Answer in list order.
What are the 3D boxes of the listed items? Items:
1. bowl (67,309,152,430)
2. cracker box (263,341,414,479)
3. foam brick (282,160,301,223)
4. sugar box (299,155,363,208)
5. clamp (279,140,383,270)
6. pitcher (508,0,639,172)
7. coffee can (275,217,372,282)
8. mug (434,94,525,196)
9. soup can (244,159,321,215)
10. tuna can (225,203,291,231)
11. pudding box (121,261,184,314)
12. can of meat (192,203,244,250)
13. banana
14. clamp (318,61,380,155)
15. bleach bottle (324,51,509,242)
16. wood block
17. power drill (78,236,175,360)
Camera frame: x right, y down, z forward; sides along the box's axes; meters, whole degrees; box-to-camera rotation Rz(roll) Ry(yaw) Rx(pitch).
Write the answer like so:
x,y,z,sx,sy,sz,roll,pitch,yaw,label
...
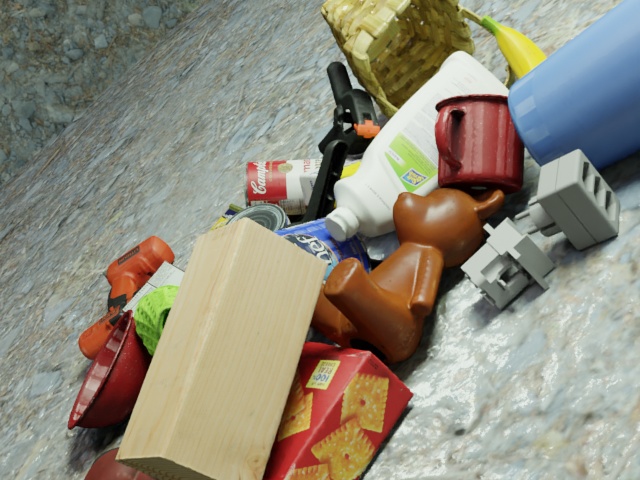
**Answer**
x,y,z,sx,sy,sz,roll,pitch,yaw,label
-0.244,0.167,1.294,0.162,0.055,0.162,-55,15,22,bowl
-0.039,0.189,0.927,0.213,0.072,0.164,-53,24,-19,cracker box
-0.054,-0.057,1.403,0.051,0.053,0.078,-34,25,21,foam brick
0.056,-0.067,1.204,0.093,0.048,0.176,-20,15,-26,sugar box
-0.008,0.001,1.159,0.210,0.036,0.164,-34,66,42,clamp
0.292,-0.152,0.923,0.243,0.149,0.145,-33,41,31,pitcher
-0.032,0.040,1.055,0.140,0.103,0.103,-16,-1,-43,coffee can
0.148,-0.090,1.017,0.093,0.117,0.081,-4,79,39,mug
-0.040,-0.065,1.317,0.102,0.068,0.068,-2,31,3,soup can
-0.073,-0.003,1.248,0.086,0.033,0.086,-15,40,13,tuna can
-0.187,0.085,1.354,0.114,0.039,0.090,24,69,46,pudding box
-0.113,0.005,1.389,0.084,0.057,0.102,-49,23,-8,can of meat
0.220,-0.172,1.135,0.198,0.069,0.037,-102,27,-50,banana
0.034,-0.158,1.299,0.039,0.120,0.172,-5,9,-18,clamp
0.092,-0.088,1.091,0.250,0.102,0.068,-41,-12,-27,bleach bottle
-0.078,0.098,0.879,0.090,0.090,0.206,-19,48,53,wood block
-0.253,0.070,1.507,0.185,0.057,0.187,-32,24,16,power drill
